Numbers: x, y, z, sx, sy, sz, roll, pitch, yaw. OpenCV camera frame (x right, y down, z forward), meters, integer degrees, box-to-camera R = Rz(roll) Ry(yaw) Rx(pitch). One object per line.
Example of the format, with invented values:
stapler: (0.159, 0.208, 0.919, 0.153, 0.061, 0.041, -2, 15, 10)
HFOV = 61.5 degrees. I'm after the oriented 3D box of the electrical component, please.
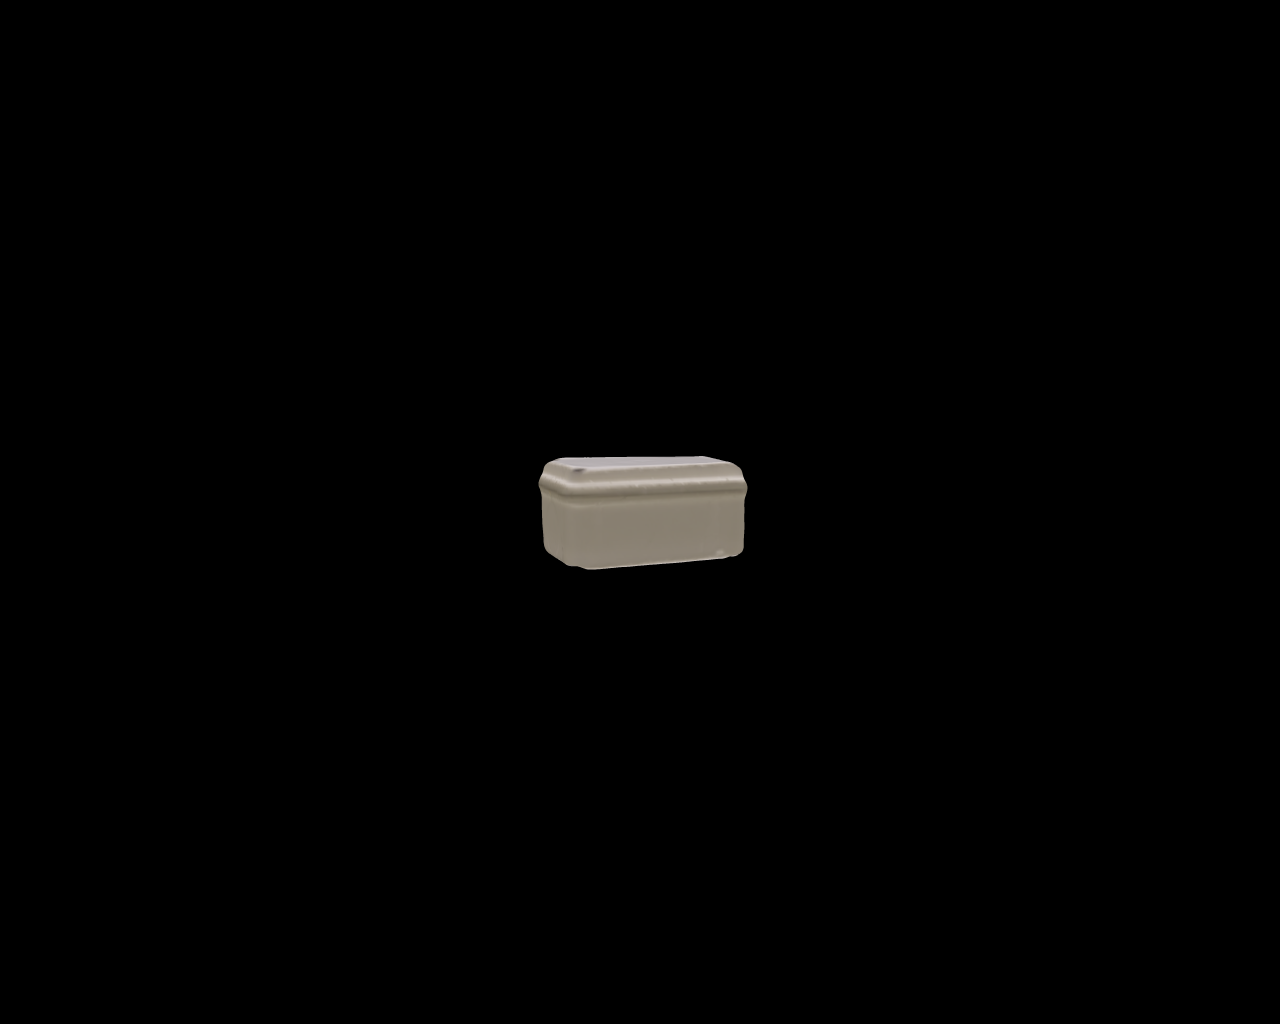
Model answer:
electrical component: (0.001, -0.003, 0.650, 0.113, 0.057, 0.078, -2, 8, -18)
